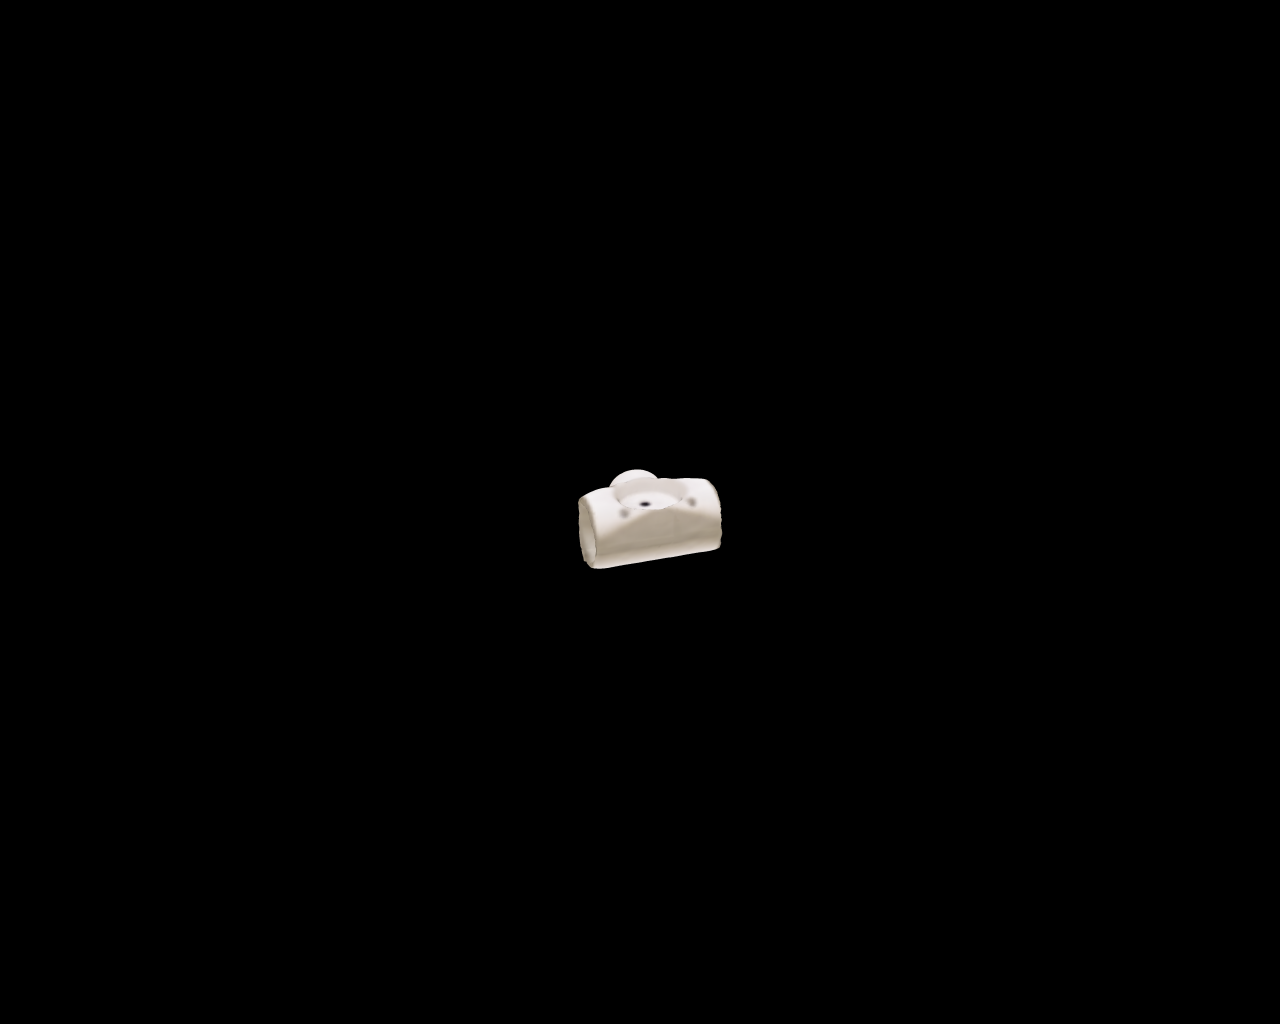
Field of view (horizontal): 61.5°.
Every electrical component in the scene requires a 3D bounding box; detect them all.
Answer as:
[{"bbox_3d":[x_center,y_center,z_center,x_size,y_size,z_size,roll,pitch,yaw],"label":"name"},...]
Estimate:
[{"bbox_3d":[0.001,-0.003,0.650,0.077,0.044,0.079,-8,32,-14],"label":"electrical component"}]
